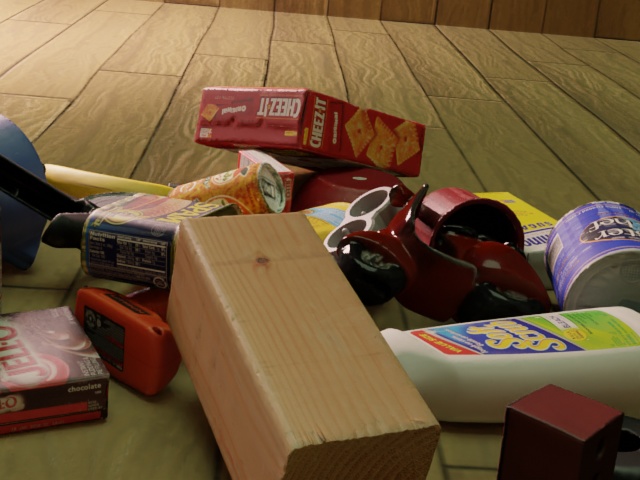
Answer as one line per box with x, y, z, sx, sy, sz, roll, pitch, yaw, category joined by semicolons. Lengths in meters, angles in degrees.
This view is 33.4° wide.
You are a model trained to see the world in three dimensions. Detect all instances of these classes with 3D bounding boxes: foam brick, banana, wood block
0.139;0.133;0.623;0.051;0.078;0.052;19;23;38;foam brick
-0.232;-0.052;1.136;0.198;0.037;0.069;11;1;12;banana
-0.019;0.077;0.646;0.090;0.090;0.206;-4;37;-23;wood block

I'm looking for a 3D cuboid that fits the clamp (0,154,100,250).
-0.203;-0.019;0.880;0.165;0.036;0.209;35;2;29;clamp

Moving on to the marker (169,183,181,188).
-0.112;-0.049;1.177;0.121;0.020;0.020;5;19;-1;marker

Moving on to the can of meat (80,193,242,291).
-0.117;0.001;0.800;0.084;0.057;0.102;9;16;21;can of meat

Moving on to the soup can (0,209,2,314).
-0.271;0.025;0.792;0.068;0.102;0.068;5;19;-2;soup can

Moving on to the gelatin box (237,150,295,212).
-0.058;-0.047;1.100;0.030;0.073;0.089;-4;20;-26;gelatin box

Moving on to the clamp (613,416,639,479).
0.219;0.145;0.668;0.171;0.039;0.120;1;14;8;clamp

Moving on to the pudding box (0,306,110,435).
-0.201;0.087;0.726;0.089;0.039;0.114;-5;21;-26;pudding box

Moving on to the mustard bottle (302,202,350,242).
-0.007;0.002;0.995;0.096;0.058;0.191;13;20;39;mustard bottle

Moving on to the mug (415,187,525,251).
0.123;-0.008;0.996;0.117;0.093;0.081;28;6;-19;mug

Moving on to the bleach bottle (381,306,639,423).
0.121;0.095;0.756;0.250;0.068;0.103;-3;20;-15;bleach bottle

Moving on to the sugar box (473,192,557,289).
0.198;-0.003;1.082;0.093;0.048;0.176;-3;19;-24;sugar box

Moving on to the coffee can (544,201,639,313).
0.248;0.035;0.896;0.103;0.103;0.140;6;19;3;coffee can

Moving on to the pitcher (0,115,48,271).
-0.360;-0.029;0.875;0.149;0.145;0.242;20;27;30;pitcher

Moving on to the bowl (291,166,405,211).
0.039;-0.040;1.135;0.162;0.055;0.162;5;19;-2;bowl

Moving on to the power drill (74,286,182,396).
-0.075;0.062;0.811;0.185;0.057;0.187;19;21;39;power drill

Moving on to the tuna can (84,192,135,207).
-0.194;-0.019;1.045;0.086;0.034;0.086;4;19;-2;tuna can

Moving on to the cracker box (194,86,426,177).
-0.008;-0.122;1.212;0.164;0.072;0.213;7;-2;41;cracker box
